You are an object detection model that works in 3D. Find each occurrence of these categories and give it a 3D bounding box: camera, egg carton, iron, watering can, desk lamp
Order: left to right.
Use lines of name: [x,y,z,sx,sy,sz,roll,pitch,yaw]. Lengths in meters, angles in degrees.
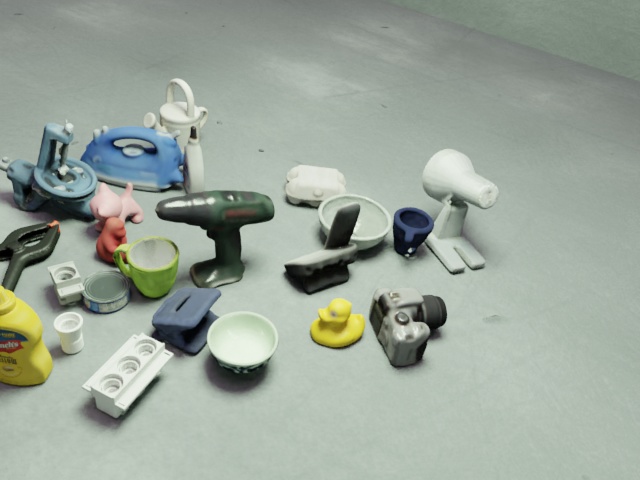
iron: [-0.439,-0.207,1.329,0.258,0.141,0.118,6,40,-7]
watering can: [-0.352,-0.302,1.422,0.100,0.194,0.173,21,40,11]
egg carton: [-0.009,-0.129,1.397,0.150,0.069,0.107,6,40,-7]
camera: [0.179,0.148,1.088,0.137,0.101,0.143,-4,42,-18]
desk lamp: [0.314,-0.073,1.295,0.118,0.213,0.202,-10,44,-24]

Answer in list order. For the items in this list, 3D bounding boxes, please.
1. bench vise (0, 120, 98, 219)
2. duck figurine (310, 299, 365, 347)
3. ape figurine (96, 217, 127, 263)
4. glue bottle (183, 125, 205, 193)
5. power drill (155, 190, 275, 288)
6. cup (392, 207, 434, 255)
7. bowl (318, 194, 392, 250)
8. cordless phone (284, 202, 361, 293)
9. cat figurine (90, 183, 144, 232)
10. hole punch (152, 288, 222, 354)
bench vise: [-0.558,-0.145,1.165,0.207,0.220,0.121,2,40,-11]
duck figurine: [0.038,0.146,1.068,0.105,0.086,0.077,-3,41,-16]
ape figurine: [-0.405,-0.004,1.134,0.076,0.092,0.077,7,40,-5]
glue bottle: [-0.291,-0.186,1.314,0.037,0.173,0.078,-14,45,-27]
power drill: [-0.199,-0.008,1.098,0.230,0.208,0.075,-16,47,-29]
cup: [0.198,-0.005,1.279,0.091,0.095,0.118,16,40,6]
bowl: [0.074,-0.028,1.294,0.167,0.075,0.167,7,40,-5]
cordless phone: [0.011,0.004,1.152,0.148,0.185,0.094,-20,49,-33]
cat figurine: [-0.428,-0.071,1.189,0.067,0.118,0.128,22,41,13]
hole punch: [-0.238,0.131,1.015,0.101,0.091,0.109,21,40,11]
